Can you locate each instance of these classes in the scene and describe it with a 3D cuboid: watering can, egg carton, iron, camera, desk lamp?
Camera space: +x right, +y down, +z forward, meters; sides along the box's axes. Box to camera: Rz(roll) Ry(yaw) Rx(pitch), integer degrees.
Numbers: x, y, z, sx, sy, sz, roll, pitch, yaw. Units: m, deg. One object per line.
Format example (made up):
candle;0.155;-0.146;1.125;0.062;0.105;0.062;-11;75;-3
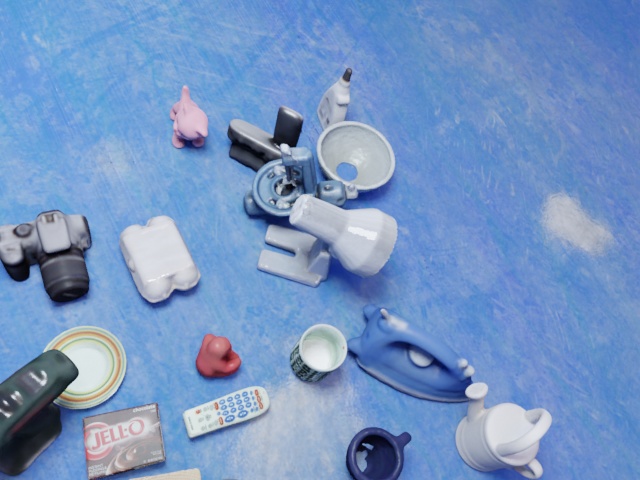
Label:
watering can;0.307;0.321;0.955;0.173;0.194;0.101;31;60;1
egg carton;-0.281;0.032;0.998;0.107;0.069;0.150;-23;73;-25
iron;0.184;0.202;1.009;0.258;0.141;0.119;29;60;-1
camera;-0.441;0.030;0.934;0.143;0.100;0.136;-15;70;-22
desk lamp;0.009;0.004;1.014;0.203;0.213;0.118;16;61;-8

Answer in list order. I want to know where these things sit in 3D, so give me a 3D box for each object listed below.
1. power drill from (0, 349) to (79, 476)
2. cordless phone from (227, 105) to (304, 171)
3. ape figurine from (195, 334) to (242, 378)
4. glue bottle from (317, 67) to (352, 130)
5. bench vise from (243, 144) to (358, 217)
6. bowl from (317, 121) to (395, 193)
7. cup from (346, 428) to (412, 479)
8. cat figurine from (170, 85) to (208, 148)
power drill;-0.422;0.255;0.767;0.075;0.208;0.230;38;61;5
cordless phone;-0.101;-0.216;1.106;0.147;0.185;0.094;25;60;-3
ape figurine;-0.167;0.186;0.943;0.076;0.092;0.077;-23;73;-25
glue bottle;0.038;-0.295;1.193;0.037;0.173;0.078;-10;68;-20
bench vise;-0.029;-0.115;1.058;0.208;0.219;0.121;-16;70;-22
bowl;0.067;-0.160;1.191;0.168;0.074;0.167;7;63;-13
cup;0.089;0.352;0.934;0.118;0.095;0.091;-24;73;-25
cat figurine;-0.254;-0.238;1.112;0.067;0.117;0.127;-6;66;-18
